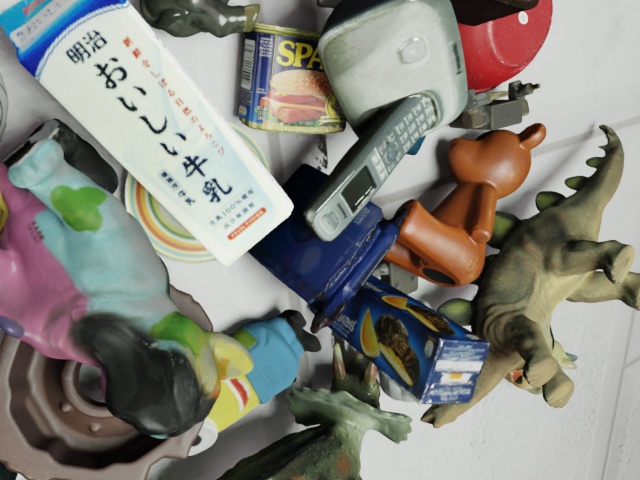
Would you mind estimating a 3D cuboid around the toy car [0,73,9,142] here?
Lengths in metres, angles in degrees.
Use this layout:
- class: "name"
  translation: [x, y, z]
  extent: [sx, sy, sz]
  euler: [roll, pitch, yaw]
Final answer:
- class: "toy car"
  translation: [-0.255, -0.083, 0.331]
  extent: [0.161, 0.109, 0.102]
  euler: [-61, 150, -10]

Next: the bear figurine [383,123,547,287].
- class: "bear figurine"
  translation: [0.149, -0.054, 0.577]
  extent: [0.132, 0.120, 0.196]
  euler: [28, 77, -12]

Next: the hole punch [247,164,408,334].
- class: "hole punch"
  translation: [-0.001, -0.002, 0.509]
  extent: [0.092, 0.116, 0.142]
  euler: [43, 84, -28]

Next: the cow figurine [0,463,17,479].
- class: "cow figurine"
  translation: [-0.288, 0.231, 0.435]
  extent: [0.068, 0.098, 0.167]
  euler: [7, 106, -40]

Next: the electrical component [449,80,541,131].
- class: "electrical component"
  translation: [0.186, -0.145, 0.581]
  extent: [0.102, 0.078, 0.045]
  euler: [-16, 113, -25]

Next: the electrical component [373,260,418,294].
- class: "electrical component"
  translation: [0.095, 0.040, 0.637]
  extent: [0.094, 0.021, 0.063]
  euler: [-21, 120, -24]

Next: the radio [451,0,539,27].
- class: "radio"
  translation: [0.119, -0.310, 0.446]
  extent: [0.131, 0.073, 0.229]
  euler: [-3, 97, -30]

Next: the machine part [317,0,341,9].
- class: "machine part"
  translation: [0.012, -0.308, 0.407]
  extent: [0.079, 0.079, 0.243]
  euler: [-9, 115, -29]

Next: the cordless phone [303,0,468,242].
- class: "cordless phone"
  translation: [0.031, -0.097, 0.424]
  extent: [0.184, 0.089, 0.146]
  euler: [-53, 148, -10]

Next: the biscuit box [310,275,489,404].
- class: "biscuit box"
  translation: [0.064, 0.082, 0.522]
  extent: [0.063, 0.203, 0.059]
  euler: [9, 101, -32]

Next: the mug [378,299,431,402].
- class: "mug"
  translation: [0.101, 0.130, 0.638]
  extent: [0.109, 0.081, 0.107]
  euler: [-29, 116, -53]

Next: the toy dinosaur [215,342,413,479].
- class: "toy dinosaur"
  translation: [-0.050, 0.255, 0.517]
  extent: [0.405, 0.131, 0.191]
  euler: [-30, 124, -33]

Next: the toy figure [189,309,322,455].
- class: "toy figure"
  translation: [-0.087, 0.138, 0.530]
  extent: [0.180, 0.089, 0.082]
  euler: [-34, 83, -26]

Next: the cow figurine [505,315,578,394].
- class: "cow figurine"
  translation: [0.299, 0.143, 0.771]
  extent: [0.127, 0.086, 0.194]
  euler: [-26, 120, -13]

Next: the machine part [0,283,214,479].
- class: "machine part"
  translation: [-0.171, 0.109, 0.435]
  extent: [0.179, 0.056, 0.179]
  euler: [2, 80, -13]

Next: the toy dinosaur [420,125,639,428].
- class: "toy dinosaur"
  translation: [0.260, 0.025, 0.621]
  extent: [0.471, 0.199, 0.104]
  euler: [-44, 127, -16]

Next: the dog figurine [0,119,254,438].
- class: "dog figurine"
  translation: [-0.145, 0.037, 0.373]
  extent: [0.108, 0.192, 0.219]
  euler: [-39, 118, -5]

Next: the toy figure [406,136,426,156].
- class: "toy figure"
  translation: [0.088, -0.162, 0.527]
  extent: [0.064, 0.058, 0.154]
  euler: [0, 105, -42]

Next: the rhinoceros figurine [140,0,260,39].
- class: "rhinoceros figurine"
  translation: [-0.080, -0.242, 0.387]
  extent: [0.112, 0.073, 0.190]
  euler: [8, 107, -23]
